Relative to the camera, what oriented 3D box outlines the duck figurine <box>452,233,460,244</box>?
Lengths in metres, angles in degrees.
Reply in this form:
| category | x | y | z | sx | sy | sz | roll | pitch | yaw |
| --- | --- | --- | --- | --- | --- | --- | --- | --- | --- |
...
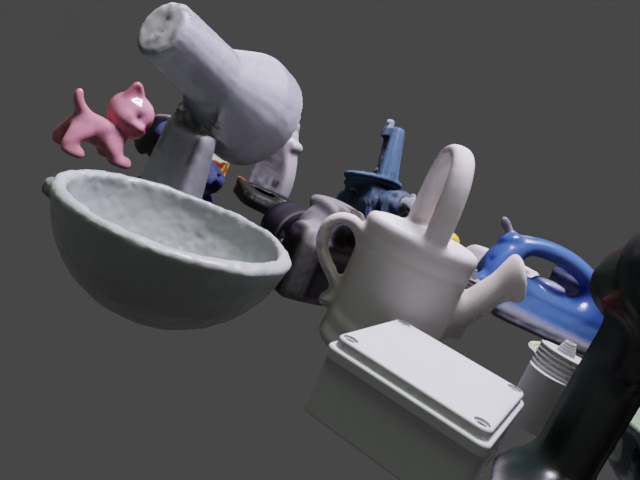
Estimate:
| category | x | y | z | sx | sy | sz | roll | pitch | yaw |
| --- | --- | --- | --- | --- | --- | --- | --- | --- | --- |
| duck figurine | 0.184 | 0.022 | 0.913 | 0.104 | 0.086 | 0.078 | 27 | 12 | 20 |

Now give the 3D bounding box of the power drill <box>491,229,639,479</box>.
| category | x | y | z | sx | sy | sz | roll | pitch | yaw |
| --- | --- | --- | --- | --- | --- | --- | --- | --- | --- |
| power drill | 0.178 | 0.079 | 0.332 | 0.075 | 0.208 | 0.230 | 26 | 12 | 16 |

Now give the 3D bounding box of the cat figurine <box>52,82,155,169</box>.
| category | x | y | z | sx | sy | sz | roll | pitch | yaw |
| --- | --- | --- | --- | --- | --- | --- | --- | --- | --- |
| cat figurine | -0.281 | -0.166 | 0.779 | 0.067 | 0.118 | 0.128 | 32 | 15 | 38 |

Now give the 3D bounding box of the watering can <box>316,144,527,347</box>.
| category | x | y | z | sx | sy | sz | roll | pitch | yaw |
| --- | --- | --- | --- | --- | --- | --- | --- | --- | --- |
| watering can | 0.088 | 0.014 | 0.487 | 0.173 | 0.194 | 0.100 | 18 | 12 | -24 |

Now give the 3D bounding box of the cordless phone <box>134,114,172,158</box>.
| category | x | y | z | sx | sy | sz | roll | pitch | yaw |
| --- | --- | --- | --- | --- | --- | --- | --- | --- | --- |
| cordless phone | -0.205 | -0.203 | 0.930 | 0.148 | 0.185 | 0.093 | 10 | 17 | -48 |

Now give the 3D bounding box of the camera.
| category | x | y | z | sx | sy | sz | roll | pitch | yaw |
| --- | --- | --- | --- | --- | --- | --- | --- | --- | --- |
| camera | 0.006 | 0.002 | 0.618 | 0.144 | 0.101 | 0.136 | 15 | 14 | -36 |

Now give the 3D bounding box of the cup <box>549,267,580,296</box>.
| category | x | y | z | sx | sy | sz | roll | pitch | yaw |
| --- | --- | --- | --- | --- | --- | --- | --- | --- | --- |
| cup | 0.429 | 0.111 | 0.963 | 0.117 | 0.095 | 0.092 | 31 | 14 | 34 |

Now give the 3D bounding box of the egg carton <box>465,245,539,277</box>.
| category | x | y | z | sx | sy | sz | roll | pitch | yaw |
| --- | --- | --- | --- | --- | --- | --- | --- | --- | --- |
| egg carton | 0.321 | 0.063 | 1.037 | 0.108 | 0.069 | 0.149 | 15 | 14 | -36 |

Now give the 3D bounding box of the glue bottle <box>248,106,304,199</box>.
| category | x | y | z | sx | sy | sz | roll | pitch | yaw |
| --- | --- | --- | --- | --- | --- | --- | --- | --- | --- |
| glue bottle | -0.064 | -0.147 | 0.979 | 0.078 | 0.173 | 0.037 | 29 | 13 | 25 |

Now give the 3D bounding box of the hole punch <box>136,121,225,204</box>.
| category | x | y | z | sx | sy | sz | roll | pitch | yaw |
| --- | --- | --- | --- | --- | --- | --- | --- | --- | --- |
| hole punch | -0.173 | -0.098 | 0.750 | 0.101 | 0.091 | 0.108 | 22 | 11 | -6 |

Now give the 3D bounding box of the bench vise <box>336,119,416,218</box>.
| category | x | y | z | sx | sy | sz | roll | pitch | yaw |
| --- | --- | --- | --- | --- | --- | --- | --- | --- | --- |
| bench vise | 0.139 | -0.121 | 1.142 | 0.206 | 0.220 | 0.122 | 31 | 14 | 36 |

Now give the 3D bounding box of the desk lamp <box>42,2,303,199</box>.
| category | x | y | z | sx | sy | sz | roll | pitch | yaw |
| --- | --- | --- | --- | --- | --- | --- | --- | --- | --- |
| desk lamp | -0.131 | -0.109 | 0.573 | 0.117 | 0.213 | 0.204 | 30 | 13 | 29 |

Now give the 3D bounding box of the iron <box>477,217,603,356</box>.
| category | x | y | z | sx | sy | sz | roll | pitch | yaw |
| --- | --- | --- | --- | --- | --- | --- | --- | --- | --- |
| iron | 0.354 | 0.074 | 0.871 | 0.258 | 0.141 | 0.119 | 24 | 11 | 3 |

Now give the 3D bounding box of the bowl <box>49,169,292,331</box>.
| category | x | y | z | sx | sy | sz | roll | pitch | yaw |
| --- | --- | --- | --- | --- | --- | --- | --- | --- | --- |
| bowl | -0.109 | 0.015 | 0.401 | 0.167 | 0.075 | 0.167 | 22 | 11 | -4 |
